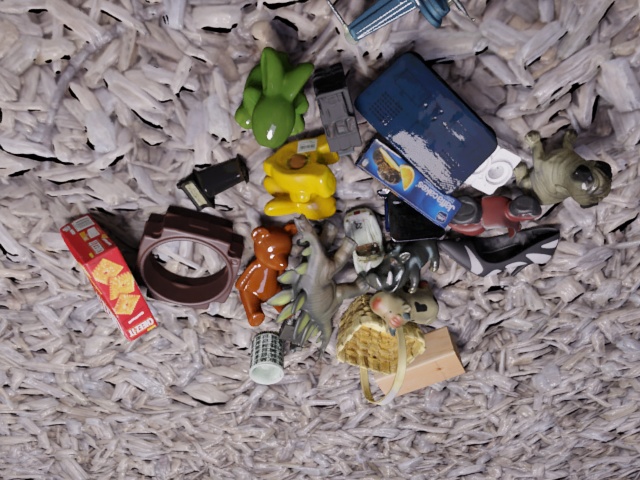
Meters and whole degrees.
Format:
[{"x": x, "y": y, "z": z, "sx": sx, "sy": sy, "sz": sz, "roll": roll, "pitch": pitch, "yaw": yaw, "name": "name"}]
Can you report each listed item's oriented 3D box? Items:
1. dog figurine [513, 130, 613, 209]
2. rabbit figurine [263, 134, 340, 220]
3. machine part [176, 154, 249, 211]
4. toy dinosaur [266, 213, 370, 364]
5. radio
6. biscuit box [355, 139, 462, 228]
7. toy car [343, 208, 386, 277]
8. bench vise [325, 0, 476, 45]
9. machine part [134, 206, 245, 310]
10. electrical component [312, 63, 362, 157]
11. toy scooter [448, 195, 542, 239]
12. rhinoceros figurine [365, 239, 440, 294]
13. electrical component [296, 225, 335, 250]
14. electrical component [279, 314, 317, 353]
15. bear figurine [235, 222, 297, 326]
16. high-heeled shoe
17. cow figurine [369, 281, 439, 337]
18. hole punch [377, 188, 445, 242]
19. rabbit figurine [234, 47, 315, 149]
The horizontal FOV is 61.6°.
[{"x": 0.440, "y": -0.093, "z": 0.977, "sx": 0.121, "sy": 0.191, "sz": 0.172, "roll": -10, "pitch": 130, "yaw": 4, "name": "dog figurine"}, {"x": -0.028, "y": -0.091, "z": 1.000, "sx": 0.162, "sy": 0.122, "sz": 0.173, "roll": -15, "pitch": 146, "yaw": 11, "name": "rabbit figurine"}, {"x": -0.197, "y": -0.108, "z": 1.020, "sx": 0.139, "sy": 0.039, "sz": 0.084, "roll": -25, "pitch": 117, "yaw": 18, "name": "machine part"}, {"x": -0.004, "y": 0.114, "z": 1.102, "sx": 0.198, "sy": 0.105, "sz": 0.470, "roll": -39, "pitch": 143, "yaw": -16, "name": "toy dinosaur"}, {"x": 0.181, "y": -0.198, "z": 0.903, "sx": 0.229, "sy": 0.073, "sz": 0.131, "roll": 43, "pitch": 115, "yaw": -6, "name": "radio"}, {"x": 0.162, "y": -0.103, "z": 0.984, "sx": 0.202, "sy": 0.063, "sz": 0.059, "roll": 35, "pitch": 96, "yaw": -5, "name": "biscuit box"}, {"x": 0.100, "y": 0.019, "z": 1.127, "sx": 0.074, "sy": 0.056, "sz": 0.201, "roll": -14, "pitch": 127, "yaw": 7, "name": "toy car"}, {"x": 0.128, "y": -0.347, "z": 0.759, "sx": 0.241, "sy": 0.224, "sz": 0.128, "roll": -24, "pitch": 111, "yaw": 31, "name": "bench vise"}, {"x": -0.269, "y": 0.042, "z": 1.102, "sx": 0.201, "sy": 0.087, "sz": 0.201, "roll": 15, "pitch": 127, "yaw": -16, "name": "machine part"}, {"x": 0.030, "y": -0.212, "z": 0.903, "sx": 0.058, "sy": 0.115, "sz": 0.134, "roll": -13, "pitch": 126, "yaw": 9, "name": "electrical component"}, {"x": 0.347, "y": -0.043, "z": 1.076, "sx": 0.184, "sy": 0.075, "sz": 0.135, "roll": -4, "pitch": 162, "yaw": 23, "name": "toy scooter"}, {"x": 0.171, "y": 0.048, "z": 1.089, "sx": 0.190, "sy": 0.073, "sz": 0.111, "roll": -32, "pitch": 137, "yaw": -29, "name": "rhinoceros figurine"}, {"x": -0.002, "y": -0.003, "z": 1.113, "sx": 0.094, "sy": 0.021, "sz": 0.063, "roll": 10, "pitch": 119, "yaw": -37, "name": "electrical component"}, {"x": -0.056, "y": 0.223, "z": 1.284, "sx": 0.078, "sy": 0.045, "sz": 0.102, "roll": 19, "pitch": 124, "yaw": -20, "name": "electrical component"}, {"x": -0.097, "y": 0.065, "z": 1.111, "sx": 0.120, "sy": 0.132, "sz": 0.195, "roll": -7, "pitch": 140, "yaw": -38, "name": "bear figurine"}, {"x": 0.380, "y": 0.006, "z": 1.121, "sx": 0.248, "sy": 0.086, "sz": 0.145, "roll": 17, "pitch": 125, "yaw": -24, "name": "high-heeled shoe"}, {"x": 0.182, "y": 0.144, "z": 1.155, "sx": 0.195, "sy": 0.127, "sz": 0.085, "roll": 13, "pitch": 125, "yaw": -40, "name": "cow figurine"}, {"x": 0.183, "y": -0.061, "z": 1.063, "sx": 0.142, "sy": 0.092, "sz": 0.115, "roll": -4, "pitch": 99, "yaw": 3, "name": "hole punch"}, {"x": -0.063, "y": -0.217, "z": 0.857, "sx": 0.121, "sy": 0.170, "sz": 0.159, "roll": 15, "pitch": 126, "yaw": -15, "name": "rabbit figurine"}]
